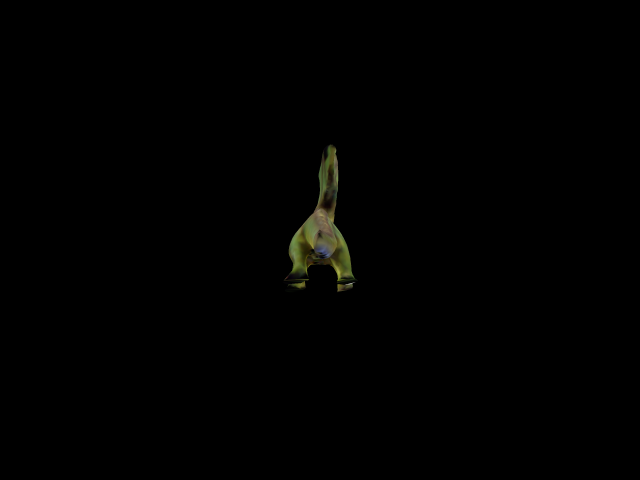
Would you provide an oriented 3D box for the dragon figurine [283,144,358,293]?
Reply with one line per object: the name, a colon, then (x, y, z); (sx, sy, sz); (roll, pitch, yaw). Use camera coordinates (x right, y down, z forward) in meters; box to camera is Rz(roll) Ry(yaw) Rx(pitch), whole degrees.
dragon figurine: (0.003, -0.043, 0.850); (0.122, 0.246, 0.404); (1, -18, -3)
